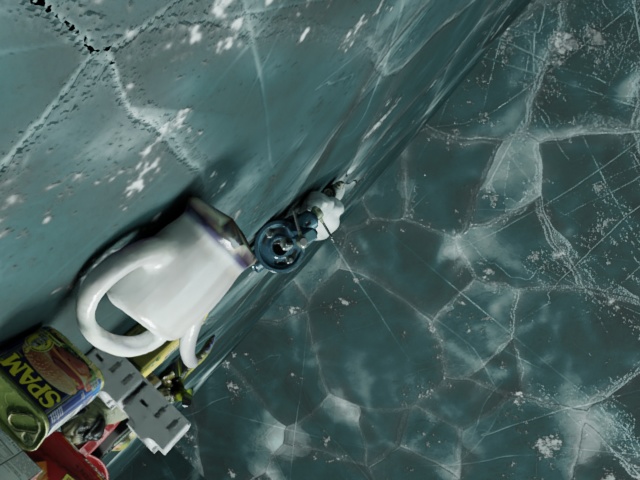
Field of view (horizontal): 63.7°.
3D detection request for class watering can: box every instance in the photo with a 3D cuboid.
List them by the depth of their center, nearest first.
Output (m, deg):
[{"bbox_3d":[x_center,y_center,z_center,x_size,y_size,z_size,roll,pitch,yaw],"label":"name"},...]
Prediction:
[{"bbox_3d":[-0.182,0.072,0.702,0.226,0.105,0.342,-46,158,-10],"label":"watering can"}]

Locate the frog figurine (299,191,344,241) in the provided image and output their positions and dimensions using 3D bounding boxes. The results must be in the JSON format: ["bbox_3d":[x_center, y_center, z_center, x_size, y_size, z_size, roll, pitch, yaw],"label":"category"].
[{"bbox_3d":[0.004,-0.067,1.339,0.138,0.123,0.158,-25,178,-22],"label":"frog figurine"}]

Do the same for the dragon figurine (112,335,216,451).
[{"bbox_3d":[-0.475,0.459,1.537,0.239,0.121,0.419,-30,-166,36],"label":"dragon figurine"}]
